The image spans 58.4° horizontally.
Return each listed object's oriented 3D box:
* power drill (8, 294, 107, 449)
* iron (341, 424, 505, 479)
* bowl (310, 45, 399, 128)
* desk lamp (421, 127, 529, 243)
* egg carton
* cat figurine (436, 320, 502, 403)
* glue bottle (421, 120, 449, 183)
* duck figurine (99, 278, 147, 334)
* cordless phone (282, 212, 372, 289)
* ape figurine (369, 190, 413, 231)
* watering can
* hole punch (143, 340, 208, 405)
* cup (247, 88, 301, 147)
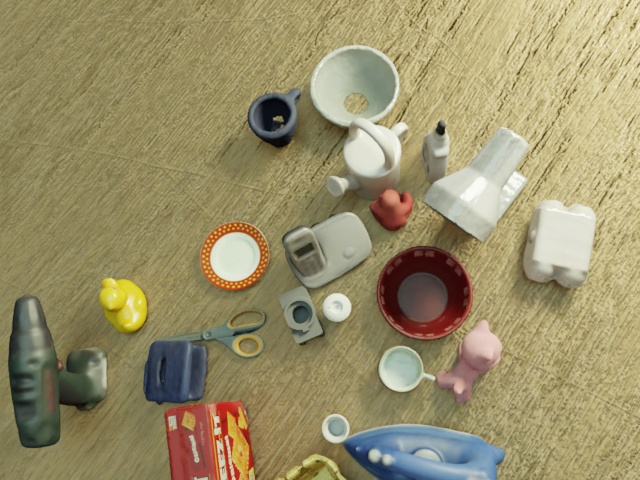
[{"bbox_3d":[-0.432,0.216,0.937,0.075,0.208,0.229,-8,75,4],"label":"power drill"},{"bbox_3d":[0.154,0.346,0.877,0.258,0.141,0.119,9,77,8],"label":"iron"},{"bbox_3d":[0.066,-0.277,1.084,0.167,0.075,0.167,-1,75,6],"label":"bowl"},{"bbox_3d":[0.262,-0.084,0.941,0.117,0.214,0.203,37,82,14],"label":"desk lamp"},{"bbox_3d":[0.408,0.006,0.977,0.107,0.069,0.150,12,77,9],"label":"egg carton"},{"bbox_3d":[0.246,0.197,0.919,0.067,0.118,0.128,33,81,13],"label":"cat figurine"},{"bbox_3d":[0.203,-0.162,0.988,0.037,0.173,0.078,-9,74,4],"label":"glue bottle"},{"bbox_3d":[-0.359,0.114,1.020,0.077,0.086,0.104,-23,74,0],"label":"duck figurine"},{"bbox_3d":[0.009,0.003,0.959,0.147,0.185,0.094,-33,74,-3],"label":"cordless phone"},{"bbox_3d":[0.126,-0.061,1.012,0.077,0.092,0.076,3,76,7],"label":"ape figurine"},{"bbox_3d":[0.086,-0.140,0.984,0.100,0.194,0.173,22,79,11],"label":"watering can"},{"bbox_3d":[-0.253,0.227,0.977,0.101,0.091,0.109,0,75,6],"label":"hole punch"},{"bbox_3d":[-0.074,-0.225,1.074,0.091,0.095,0.118,39,83,14],"label":"cup"}]
